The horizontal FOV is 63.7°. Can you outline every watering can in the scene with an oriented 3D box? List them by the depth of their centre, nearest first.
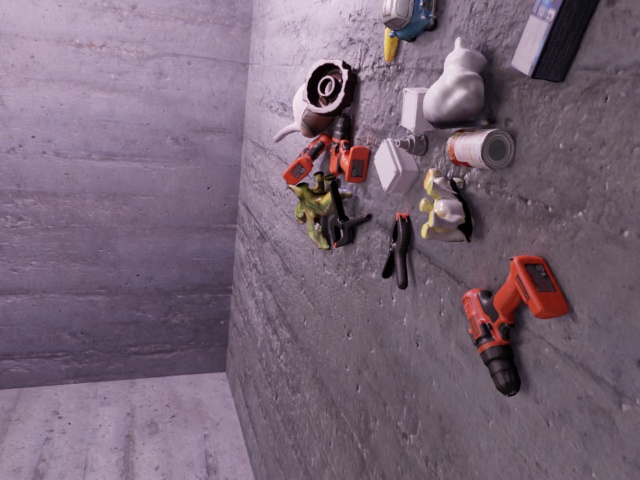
[{"bbox_3d":[-0.047,-0.414,1.709,0.341,0.103,0.230,-53,34,29],"label":"watering can"}]

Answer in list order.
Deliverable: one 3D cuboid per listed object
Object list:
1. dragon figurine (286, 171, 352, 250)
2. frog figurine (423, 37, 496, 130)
[{"bbox_3d":[0.005,-0.083,1.640,0.414,0.123,0.239,30,135,60],"label":"dragon figurine"},{"bbox_3d":[0.242,-0.279,0.917,0.138,0.122,0.158,-89,-8,-80],"label":"frog figurine"}]
